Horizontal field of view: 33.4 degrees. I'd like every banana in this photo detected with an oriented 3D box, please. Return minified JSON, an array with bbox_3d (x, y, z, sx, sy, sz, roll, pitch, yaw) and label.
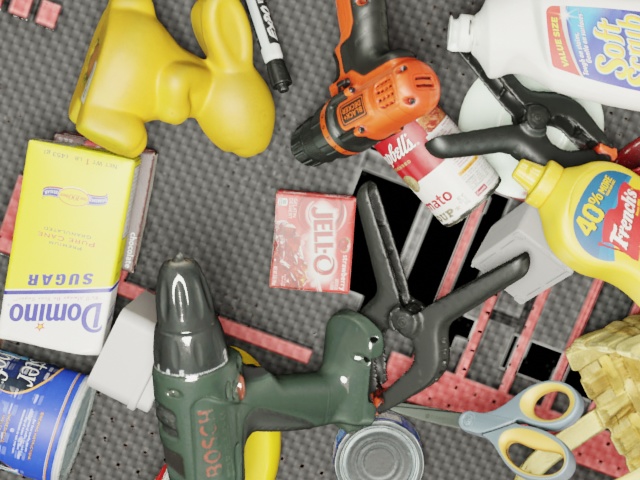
[{"bbox_3d":[-0.069,0.176,0.985,0.069,0.037,0.198,-11,106,-2],"label":"banana"}]

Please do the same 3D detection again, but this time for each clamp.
[{"bbox_3d":[0.074,0.059,0.953,0.165,0.036,0.210,33,117,19],"label":"clamp"},{"bbox_3d":[0.175,-0.109,0.919,0.171,0.039,0.120,14,77,-16],"label":"clamp"}]

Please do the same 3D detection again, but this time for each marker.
[{"bbox_3d":[-0.049,-0.184,0.929,0.020,0.020,0.121,-18,78,2],"label":"marker"}]

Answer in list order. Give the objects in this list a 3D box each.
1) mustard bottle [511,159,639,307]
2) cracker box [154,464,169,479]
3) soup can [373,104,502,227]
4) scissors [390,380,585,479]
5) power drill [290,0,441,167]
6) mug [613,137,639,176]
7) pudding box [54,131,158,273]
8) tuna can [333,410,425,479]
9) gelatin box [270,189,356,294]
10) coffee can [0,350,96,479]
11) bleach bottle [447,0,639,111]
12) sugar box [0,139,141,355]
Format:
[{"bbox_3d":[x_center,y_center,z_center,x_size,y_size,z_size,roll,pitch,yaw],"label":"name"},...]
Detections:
[{"bbox_3d":[0.243,-0.010,0.876,0.191,0.058,0.096,32,74,4],"label":"mustard bottle"},{"bbox_3d":[-0.082,0.318,0.977,0.213,0.072,0.164,26,113,-5],"label":"cracker box"},{"bbox_3d":[0.102,-0.071,0.940,0.068,0.068,0.102,-41,96,5],"label":"soup can"},{"bbox_3d":[0.148,0.146,0.934,0.016,0.202,0.096,39,81,-41],"label":"scissors"},{"bbox_3d":[0.017,-0.166,0.901,0.057,0.185,0.187,-10,83,-37],"label":"power drill"},{"bbox_3d":[0.320,-0.056,0.940,0.117,0.093,0.081,-40,104,-32],"label":"mug"},{"bbox_3d":[-0.200,-0.034,0.959,0.090,0.039,0.113,11,99,-2],"label":"pudding box"},{"bbox_3d":[0.055,0.204,0.995,0.086,0.034,0.086,0,97,0],"label":"tuna can"},{"bbox_3d":[-0.006,0.001,0.968,0.073,0.030,0.089,5,98,-1],"label":"gelatin box"},{"bbox_3d":[-0.283,0.151,0.953,0.140,0.103,0.103,17,97,-2],"label":"coffee can"},{"bbox_3d":[0.230,-0.152,0.878,0.251,0.068,0.102,5,101,2],"label":"bleach bottle"},{"bbox_3d":[-0.216,0.006,0.921,0.093,0.048,0.176,11,97,-3],"label":"sugar box"}]
